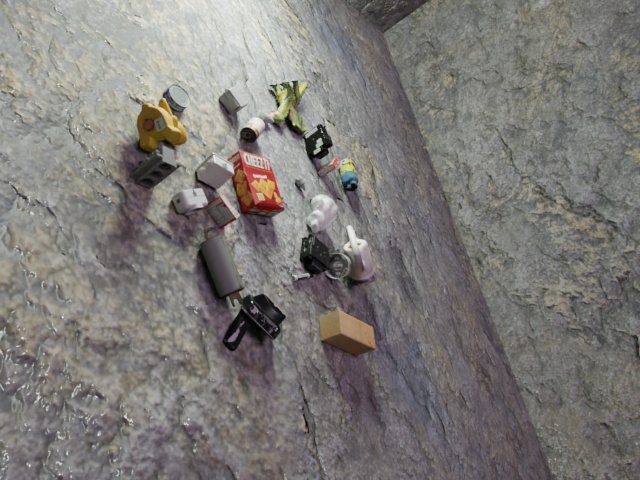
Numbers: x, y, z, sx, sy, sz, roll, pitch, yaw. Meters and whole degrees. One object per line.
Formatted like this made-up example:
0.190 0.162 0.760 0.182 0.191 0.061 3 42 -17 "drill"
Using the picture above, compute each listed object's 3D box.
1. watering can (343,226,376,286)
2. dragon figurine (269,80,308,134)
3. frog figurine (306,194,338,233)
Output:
0.153 0.059 2.108 0.351 0.104 0.222 -85 161 -78 "watering can"
-0.116 -0.586 2.287 0.415 0.121 0.241 -31 110 -58 "dragon figurine"
0.006 -0.102 2.030 0.162 0.122 0.135 -68 144 -66 "frog figurine"
